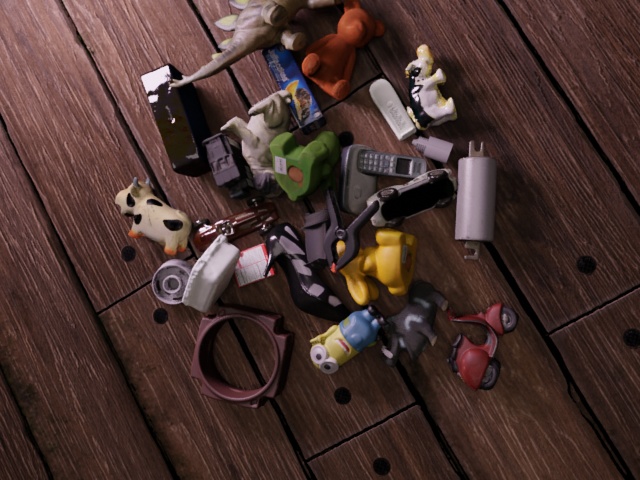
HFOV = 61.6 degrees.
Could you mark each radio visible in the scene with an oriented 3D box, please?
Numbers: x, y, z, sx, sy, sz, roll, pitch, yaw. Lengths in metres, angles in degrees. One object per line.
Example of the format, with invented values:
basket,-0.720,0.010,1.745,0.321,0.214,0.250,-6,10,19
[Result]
radio,-0.301,-0.256,1.182,0.073,0.131,0.229,-20,85,9

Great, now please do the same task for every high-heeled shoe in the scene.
high-heeled shoe,-0.017,0.070,1.167,0.248,0.086,0.145,33,55,-11

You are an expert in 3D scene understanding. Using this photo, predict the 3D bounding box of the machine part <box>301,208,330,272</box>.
machine part,-0.002,-0.003,1.139,0.084,0.039,0.139,-11,61,26

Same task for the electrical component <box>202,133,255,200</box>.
electrical component,-0.192,-0.154,1.167,0.058,0.115,0.134,-24,82,11

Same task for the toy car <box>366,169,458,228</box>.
toy car,0.191,-0.086,1.099,0.202,0.056,0.073,-22,110,-13

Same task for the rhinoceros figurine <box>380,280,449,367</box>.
rhinoceros figurine,0.190,0.177,1.105,0.112,0.073,0.190,26,92,9

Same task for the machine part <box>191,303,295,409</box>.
machine part,-0.167,0.247,1.161,0.202,0.087,0.201,12,89,9

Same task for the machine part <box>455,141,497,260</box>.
machine part,0.318,-0.080,1.091,0.079,0.079,0.243,2,87,10

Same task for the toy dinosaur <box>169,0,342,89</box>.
toy dinosaur,-0.114,-0.459,1.128,0.199,0.104,0.471,26,65,41

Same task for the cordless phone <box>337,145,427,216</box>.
cordless phone,0.129,-0.119,1.130,0.184,0.089,0.146,6,88,-3

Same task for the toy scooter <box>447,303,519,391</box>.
toy scooter,0.308,0.203,1.082,0.135,0.075,0.183,19,89,12

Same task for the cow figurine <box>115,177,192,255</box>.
cow figurine,-0.378,-0.060,1.213,0.195,0.085,0.127,25,98,13

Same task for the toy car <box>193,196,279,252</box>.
toy car,-0.191,-0.029,1.194,0.202,0.053,0.089,-22,81,10

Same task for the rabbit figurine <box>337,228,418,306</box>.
rabbit figurine,0.106,0.051,1.121,0.173,0.122,0.162,7,98,24

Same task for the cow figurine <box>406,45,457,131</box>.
cow figurine,0.218,-0.317,1.126,0.098,0.068,0.167,-22,83,15

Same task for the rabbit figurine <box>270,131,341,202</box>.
rabbit figurine,-0.004,-0.159,1.122,0.121,0.170,0.158,11,126,31

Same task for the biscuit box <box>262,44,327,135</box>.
biscuit box,-0.057,-0.334,1.176,0.059,0.063,0.202,-28,83,6

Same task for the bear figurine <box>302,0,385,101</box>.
bear figurine,0.054,-0.404,1.131,0.120,0.132,0.196,39,99,-20

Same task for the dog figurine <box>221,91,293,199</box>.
dog figurine,-0.095,-0.200,1.148,0.172,0.121,0.190,-27,109,22

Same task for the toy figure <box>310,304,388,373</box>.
toy figure,0.059,0.207,1.115,0.180,0.089,0.082,-41,64,8
